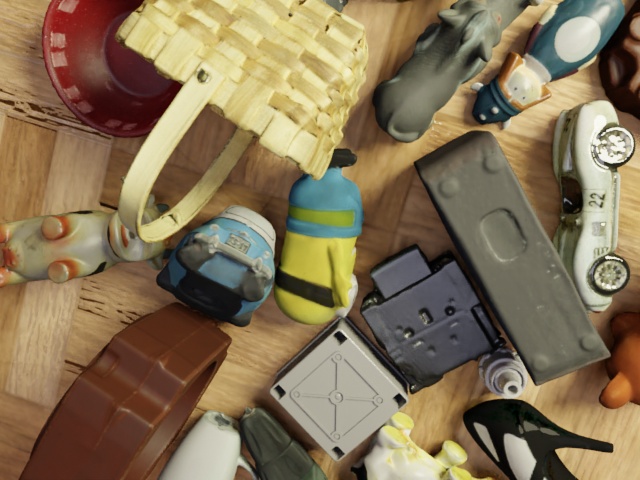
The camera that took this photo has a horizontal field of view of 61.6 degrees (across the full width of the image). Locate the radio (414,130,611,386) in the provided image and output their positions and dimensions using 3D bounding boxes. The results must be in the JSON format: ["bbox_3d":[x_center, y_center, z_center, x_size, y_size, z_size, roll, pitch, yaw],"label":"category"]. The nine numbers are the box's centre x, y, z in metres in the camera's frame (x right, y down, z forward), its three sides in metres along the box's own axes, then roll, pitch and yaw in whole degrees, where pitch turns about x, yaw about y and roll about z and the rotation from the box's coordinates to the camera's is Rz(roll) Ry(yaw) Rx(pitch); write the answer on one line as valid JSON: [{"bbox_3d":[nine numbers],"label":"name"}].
[{"bbox_3d":[0.172,0.011,0.502,0.073,0.131,0.229,-30,93,12],"label":"radio"}]

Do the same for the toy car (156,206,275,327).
[{"bbox_3d":[-0.094,0.016,0.548,0.109,0.161,0.103,28,60,-8],"label":"toy car"}]

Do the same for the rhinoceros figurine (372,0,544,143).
[{"bbox_3d":[0.120,-0.177,0.496,0.073,0.112,0.190,43,109,3],"label":"rhinoceros figurine"}]

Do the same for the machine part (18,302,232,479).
[{"bbox_3d":[-0.186,0.171,0.536,0.087,0.201,0.201,34,101,4],"label":"machine part"}]

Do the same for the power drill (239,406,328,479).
[{"bbox_3d":[0.014,0.277,0.537,0.207,0.086,0.231,-13,107,52],"label":"power drill"}]

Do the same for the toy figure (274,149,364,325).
[{"bbox_3d":[-0.001,-0.002,0.551,0.089,0.082,0.180,5,103,18],"label":"toy figure"}]

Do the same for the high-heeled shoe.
[{"bbox_3d":[0.237,0.280,0.567,0.145,0.086,0.248,-2,109,31],"label":"high-heeled shoe"}]

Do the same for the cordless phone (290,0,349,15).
[{"bbox_3d":[-0.070,-0.266,0.511,0.184,0.089,0.146,2,128,16],"label":"cordless phone"}]

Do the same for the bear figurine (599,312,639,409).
[{"bbox_3d":[0.334,0.067,0.511,0.120,0.132,0.195,4,134,-26],"label":"bear figurine"}]

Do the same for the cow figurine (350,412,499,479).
[{"bbox_3d":[0.120,0.266,0.575,0.167,0.068,0.098,30,106,6],"label":"cow figurine"}]

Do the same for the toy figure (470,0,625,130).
[{"bbox_3d":[0.210,-0.169,0.510,0.154,0.058,0.064,-44,75,15],"label":"toy figure"}]

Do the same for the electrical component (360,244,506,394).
[{"bbox_3d":[0.109,0.074,0.557,0.115,0.058,0.134,-33,93,8],"label":"electrical component"}]

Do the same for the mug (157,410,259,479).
[{"bbox_3d":[-0.119,0.255,0.601,0.110,0.081,0.107,23,91,8],"label":"mug"}]

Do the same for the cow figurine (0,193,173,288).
[{"bbox_3d":[-0.243,0.003,0.574,0.195,0.127,0.085,-7,96,23],"label":"cow figurine"}]

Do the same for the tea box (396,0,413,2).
[{"bbox_3d":[0.094,-0.319,0.486,0.068,0.098,0.169,-6,98,9],"label":"tea box"}]

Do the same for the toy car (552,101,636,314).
[{"bbox_3d":[0.255,-0.030,0.515,0.056,0.073,0.201,-1,97,4],"label":"toy car"}]

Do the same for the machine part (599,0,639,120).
[{"bbox_3d":[0.359,-0.175,0.491,0.179,0.056,0.179,1,97,7],"label":"machine part"}]
